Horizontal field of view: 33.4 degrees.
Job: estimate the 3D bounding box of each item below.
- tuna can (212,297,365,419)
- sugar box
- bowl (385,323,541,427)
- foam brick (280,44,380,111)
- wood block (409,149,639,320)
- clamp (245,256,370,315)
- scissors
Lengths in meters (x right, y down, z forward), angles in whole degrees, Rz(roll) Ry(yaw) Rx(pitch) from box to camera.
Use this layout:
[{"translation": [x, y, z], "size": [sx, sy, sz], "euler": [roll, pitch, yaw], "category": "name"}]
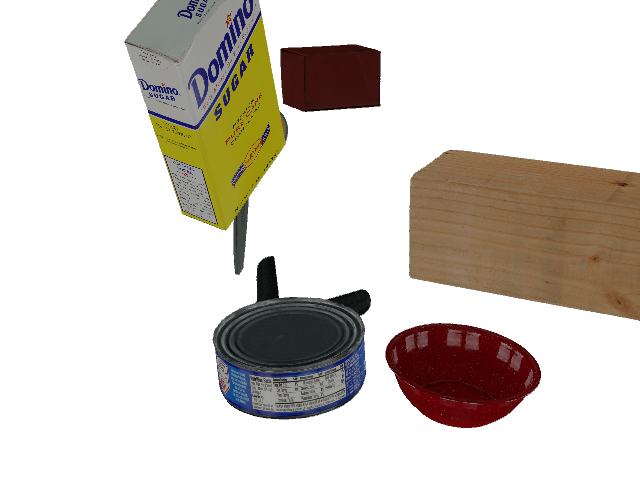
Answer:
[{"translation": [-0.017, 0.066, 0.605], "size": [0.086, 0.034, 0.086], "euler": [-3, 23, 1], "category": "tuna can"}, {"translation": [-0.071, -0.096, 0.716], "size": [0.048, 0.093, 0.176], "euler": [22, -29, 17], "category": "sugar box"}, {"translation": [0.146, 0.148, 1.118], "size": [0.162, 0.055, 0.162], "euler": [4, 24, -2], "category": "bowl"}, {"translation": [0.009, -0.146, 0.960], "size": [0.078, 0.051, 0.053], "euler": [-7, 19, -23], "category": "foam brick"}, {"translation": [0.182, -0.008, 0.845], "size": [0.206, 0.090, 0.090], "euler": [10, 24, 27], "category": "wood block"}, {"translation": [-0.044, 0.071, 1.002], "size": [0.120, 0.039, 0.171], "euler": [20, 33, 29], "category": "clamp"}, {"translation": [-0.072, -0.068, 1.220], "size": [0.096, 0.202, 0.016], "euler": [-11, -7, -13], "category": "scissors"}]
